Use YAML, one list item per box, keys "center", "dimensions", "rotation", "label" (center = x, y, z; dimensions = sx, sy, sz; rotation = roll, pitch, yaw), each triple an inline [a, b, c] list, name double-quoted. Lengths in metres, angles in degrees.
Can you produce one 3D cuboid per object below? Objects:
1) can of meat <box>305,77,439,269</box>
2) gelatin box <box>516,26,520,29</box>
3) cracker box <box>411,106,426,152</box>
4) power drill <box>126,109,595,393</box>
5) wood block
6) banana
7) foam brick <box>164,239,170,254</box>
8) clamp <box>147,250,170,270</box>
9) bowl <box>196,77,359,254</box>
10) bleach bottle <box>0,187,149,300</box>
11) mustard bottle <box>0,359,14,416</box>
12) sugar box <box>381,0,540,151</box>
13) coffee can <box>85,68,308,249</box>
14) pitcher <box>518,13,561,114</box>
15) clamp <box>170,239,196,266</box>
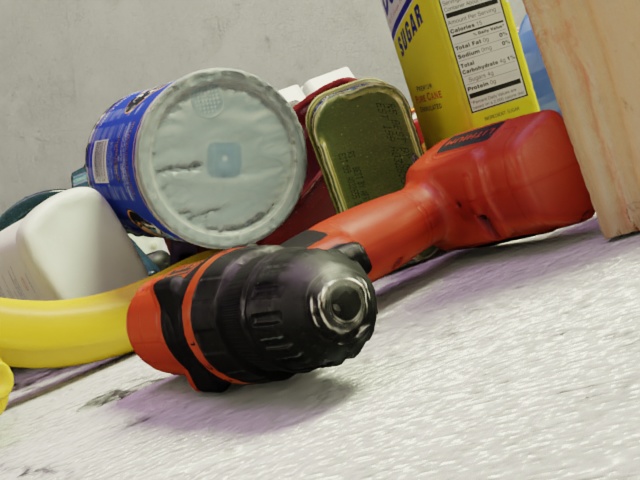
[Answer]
- center: [0.031, -0.037, 0.586]
  dimensions: [0.057, 0.102, 0.084]
  rotation: [-19, 8, 2]
  label: "can of meat"
- center: [0.123, -0.122, 0.706]
  dimensions: [0.073, 0.030, 0.089]
  rotation: [-19, 11, 13]
  label: "gelatin box"
- center: [0.160, -0.090, 0.773]
  dimensions: [0.214, 0.072, 0.164]
  rotation: [-18, 8, 16]
  label: "cracker box"
- center: [0.022, 0.003, 0.444]
  dimensions: [0.187, 0.057, 0.185]
  rotation: [-24, 6, -27]
  label: "power drill"
- center: [0.134, -0.117, 0.433]
  dimensions: [0.090, 0.206, 0.090]
  rotation: [-17, 6, 31]
  label: "wood block"
- center: [-0.138, 0.038, 0.611]
  dimensions: [0.197, 0.069, 0.037]
  rotation: [0, -15, -22]
  label: "banana"
- center: [-0.118, -0.007, 1.081]
  dimensions: [0.052, 0.051, 0.078]
  rotation: [-23, 6, -33]
  label: "foam brick"
- center: [-0.250, 0.058, 1.009]
  dimensions: [0.165, 0.036, 0.209]
  rotation: [-18, 5, 36]
  label: "clamp"
- center: [-0.011, -0.032, 0.721]
  dimensions: [0.162, 0.055, 0.162]
  rotation: [-41, 22, 20]
  label: "bowl"
- center: [-0.217, 0.038, 0.744]
  dimensions: [0.251, 0.102, 0.068]
  rotation: [-14, 19, 48]
  label: "bleach bottle"
- center: [-0.215, 0.082, 0.536]
  dimensions: [0.192, 0.058, 0.096]
  rotation: [-15, 21, 39]
  label: "mustard bottle"
- center: [0.073, -0.092, 0.563]
  dimensions: [0.048, 0.176, 0.093]
  rotation: [-21, 6, -8]
  label: "sugar box"
- center: [-0.082, -0.049, 0.666]
  dimensions: [0.102, 0.103, 0.140]
  rotation: [-23, 11, -21]
  label: "coffee can"
- center: [0.233, -0.117, 0.557]
  dimensions: [0.243, 0.149, 0.144]
  rotation: [-19, 28, 47]
  label: "pitcher"
- center: [-0.093, -0.028, 0.816]
  dimensions: [0.039, 0.120, 0.171]
  rotation: [-10, 31, 5]
  label: "clamp"
